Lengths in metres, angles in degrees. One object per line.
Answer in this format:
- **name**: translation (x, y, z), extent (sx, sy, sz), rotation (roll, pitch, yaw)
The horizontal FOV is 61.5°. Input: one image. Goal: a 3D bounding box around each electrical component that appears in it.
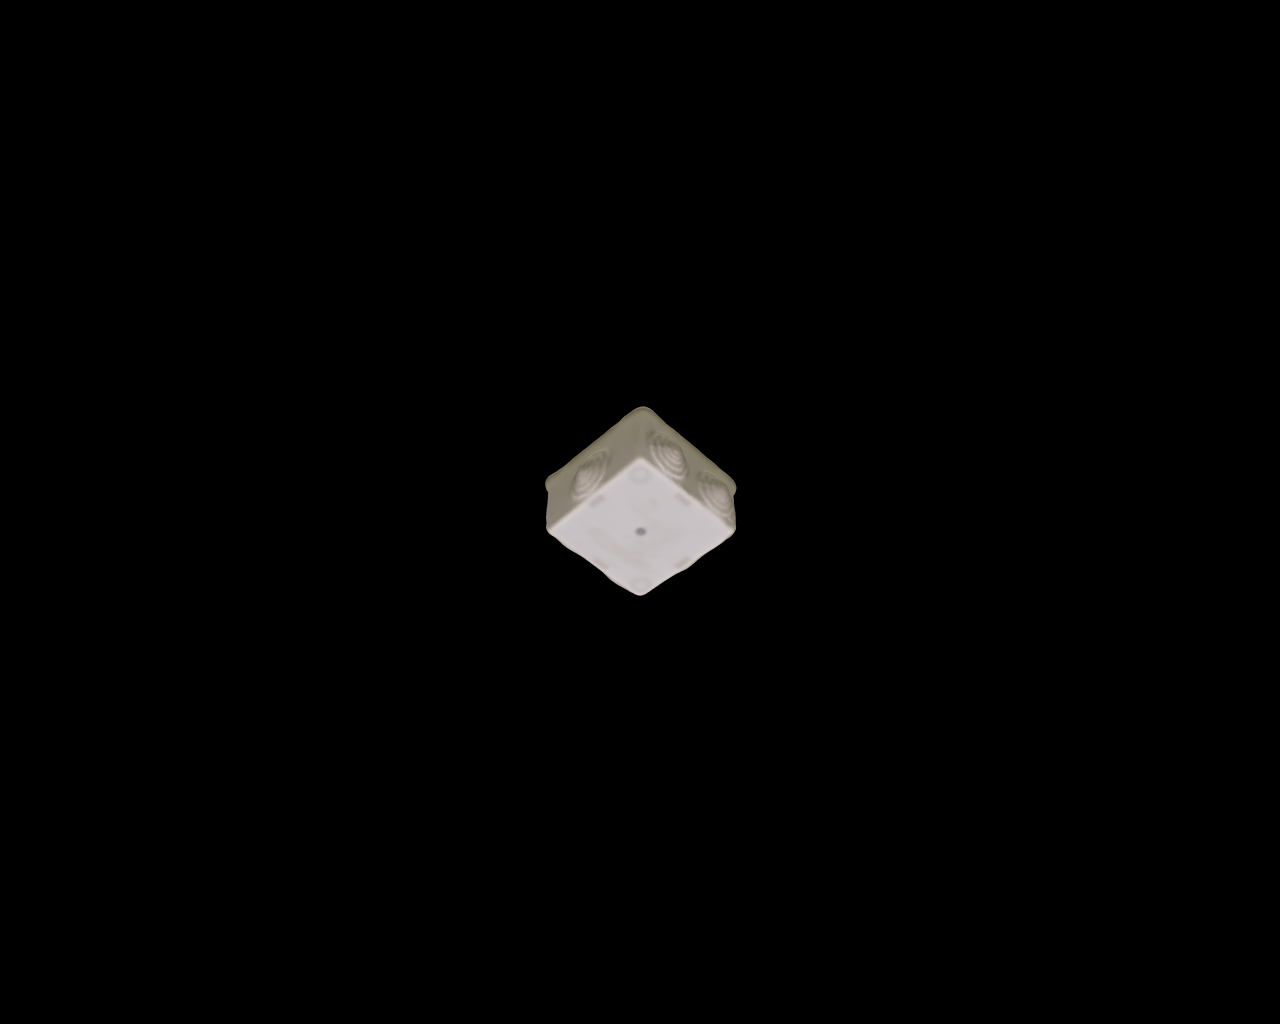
- **electrical component**: translation (0.001, -0.003, 0.650), extent (0.099, 0.048, 0.099), rotation (-36, -58, 27)
